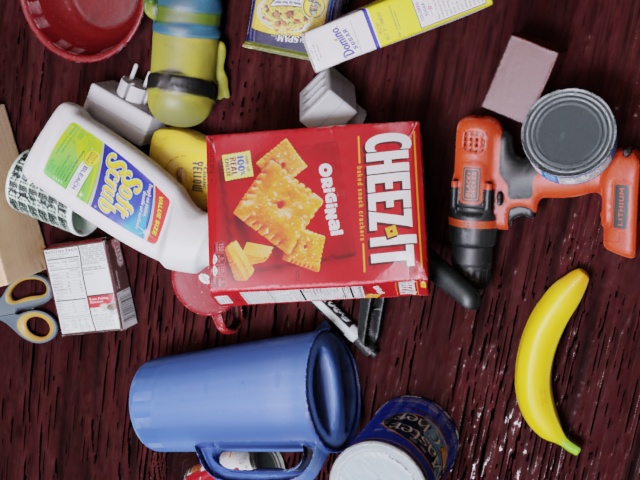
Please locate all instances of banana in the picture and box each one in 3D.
[{"bbox_3d":[0.236,0.123,1.095,0.069,0.037,0.198,1,103,6],"label":"banana"}]

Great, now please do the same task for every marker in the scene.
[{"bbox_3d":[0.019,0.085,1.177,0.121,0.020,0.020,45,113,7],"label":"marker"}]

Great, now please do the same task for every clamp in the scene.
[{"bbox_3d":[0.066,0.006,1.118,0.165,0.036,0.210,-34,76,41],"label":"clamp"}]

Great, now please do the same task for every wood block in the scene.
[{"bbox_3d":[-0.408,-0.049,1.272,0.090,0.090,0.206,-11,98,24],"label":"wood block"}]

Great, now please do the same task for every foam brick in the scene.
[{"bbox_3d":[0.197,-0.157,1.034,0.051,0.053,0.078,26,109,14],"label":"foam brick"}]

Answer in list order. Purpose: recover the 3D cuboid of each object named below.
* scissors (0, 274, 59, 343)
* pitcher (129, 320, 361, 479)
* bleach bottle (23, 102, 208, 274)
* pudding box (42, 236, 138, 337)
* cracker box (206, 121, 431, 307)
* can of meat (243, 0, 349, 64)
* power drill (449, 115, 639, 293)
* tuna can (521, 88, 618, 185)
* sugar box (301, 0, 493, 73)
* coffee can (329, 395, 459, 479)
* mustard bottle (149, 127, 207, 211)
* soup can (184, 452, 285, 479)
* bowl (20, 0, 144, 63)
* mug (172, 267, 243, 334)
[{"bbox_3d":[-0.406,0.105,1.347,0.202,0.016,0.096,-25,92,24],"label":"scissors"},{"bbox_3d":[-0.088,0.184,1.176,0.243,0.149,0.145,-9,101,26],"label":"pitcher"},{"bbox_3d":[-0.190,-0.046,1.133,0.251,0.068,0.102,30,87,16],"label":"bleach bottle"},{"bbox_3d":[-0.274,0.055,1.273,0.090,0.039,0.113,-7,98,23],"label":"pudding box"},{"bbox_3d":[-0.003,-0.025,1.046,0.214,0.072,0.164,-4,75,6],"label":"cracker box"},{"bbox_3d":[-0.023,-0.232,1.100,0.102,0.057,0.084,14,105,17],"label":"can of meat"},{"bbox_3d":[0.219,-0.027,1.053,0.188,0.057,0.184,5,104,20],"label":"power drill"},{"bbox_3d":[0.232,-0.095,0.989,0.086,0.033,0.086,-5,76,18],"label":"tuna can"},{"bbox_3d":[0.069,-0.212,1.019,0.176,0.093,0.048,-19,101,3],"label":"sugar box"},{"bbox_3d":[0.081,0.235,1.120,0.103,0.140,0.103,5,104,20],"label":"coffee can"},{"bbox_3d":[-0.091,-0.069,1.163,0.192,0.058,0.096,7,102,19],"label":"mustard bottle"},{"bbox_3d":[-0.098,0.277,1.240,0.102,0.068,0.068,-29,91,23],"label":"soup can"},{"bbox_3d":[-0.250,-0.278,1.177,0.162,0.055,0.162,5,104,20],"label":"bowl"},{"bbox_3d":[-0.110,0.048,1.183,0.093,0.081,0.117,-4,100,22],"label":"mug"}]
